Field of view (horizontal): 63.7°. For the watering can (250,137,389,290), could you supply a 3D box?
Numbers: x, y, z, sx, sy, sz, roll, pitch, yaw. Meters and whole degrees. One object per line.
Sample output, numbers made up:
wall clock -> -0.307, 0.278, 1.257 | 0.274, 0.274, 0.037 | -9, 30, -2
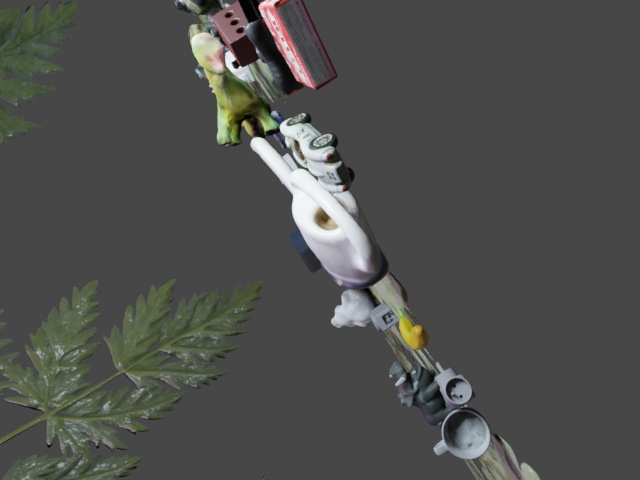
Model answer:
watering can -> 0.003, -0.044, 0.881 | 0.104, 0.220, 0.353 | -37, 46, -7

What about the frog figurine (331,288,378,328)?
frog figurine -> 0.106, 0.226, 1.667 | 0.160, 0.135, 0.124 | -32, 26, -5

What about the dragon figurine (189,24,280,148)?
dragon figurine -> -0.171, -0.301, 0.989 | 0.122, 0.241, 0.413 | -23, 11, -1
